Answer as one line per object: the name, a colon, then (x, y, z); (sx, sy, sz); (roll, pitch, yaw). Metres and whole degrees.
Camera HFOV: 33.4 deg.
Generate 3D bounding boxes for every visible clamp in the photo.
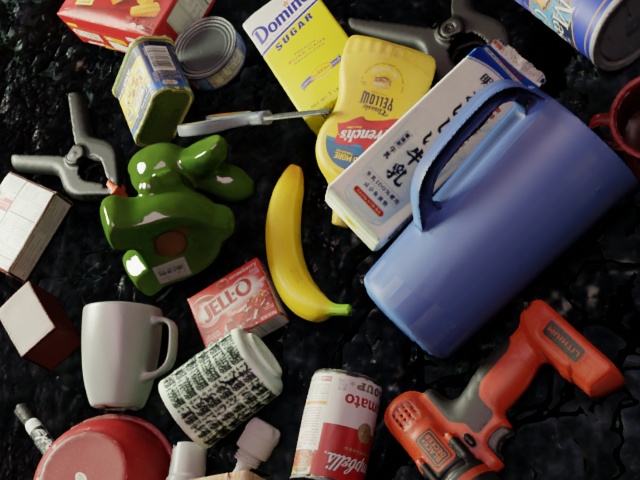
clamp: (-0.281, -0.105, 1.272); (0.172, 0.039, 0.120); (29, 86, 27)
clamp: (0.146, -0.225, 1.130); (0.164, 0.036, 0.210); (-43, 58, 1)

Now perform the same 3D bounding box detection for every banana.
banana: (-0.023, 0.012, 1.097); (0.070, 0.037, 0.198); (-25, 58, 7)

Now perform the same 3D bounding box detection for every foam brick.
foam brick: (-0.311, 0.096, 1.181); (0.053, 0.051, 0.078); (-41, 56, 3)

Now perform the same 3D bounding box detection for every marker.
marker: (-0.292, 0.216, 1.134); (0.020, 0.020, 0.121); (-46, 56, -2)

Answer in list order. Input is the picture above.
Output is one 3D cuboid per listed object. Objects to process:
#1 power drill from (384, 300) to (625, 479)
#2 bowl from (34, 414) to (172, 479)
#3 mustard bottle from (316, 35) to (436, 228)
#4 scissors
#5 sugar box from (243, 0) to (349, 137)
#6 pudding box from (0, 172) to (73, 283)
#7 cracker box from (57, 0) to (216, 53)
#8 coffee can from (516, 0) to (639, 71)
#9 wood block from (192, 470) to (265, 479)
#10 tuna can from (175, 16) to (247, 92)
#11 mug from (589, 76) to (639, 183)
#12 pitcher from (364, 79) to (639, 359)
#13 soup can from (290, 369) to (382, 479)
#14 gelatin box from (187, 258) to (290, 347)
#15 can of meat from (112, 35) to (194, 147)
power drill: (0.170, 0.159, 0.924); (0.187, 0.057, 0.185); (-43, 56, 1)
bowl: (-0.223, 0.242, 1.053); (0.162, 0.055, 0.162); (-6, 62, 12)
mustard bottle: (0.048, -0.106, 1.091); (0.096, 0.058, 0.191); (17, 90, 2)
scissors: (-0.081, -0.125, 1.133); (0.096, 0.016, 0.202); (-18, 13, -29)
sugar box: (-0.010, -0.207, 1.190); (0.093, 0.048, 0.176); (-36, 58, 5)
pudding box: (-0.359, -0.016, 1.266); (0.090, 0.039, 0.113); (23, 79, 31)
cracker box: (-0.203, -0.335, 1.325); (0.164, 0.072, 0.213); (20, 75, 31)
coffee can: (0.262, -0.247, 1.048); (0.103, 0.102, 0.140); (-41, 56, 2)
wood block: (-0.083, 0.321, 0.945); (0.091, 0.090, 0.206); (-13, 61, 18)
tuna can: (-0.130, -0.219, 1.258); (0.086, 0.033, 0.086); (-10, 63, 20)
mug: (0.303, -0.095, 0.968); (0.117, 0.081, 0.093); (4, 68, 26)
pitcher: (0.150, -0.017, 0.962); (0.243, 0.145, 0.149); (-46, 75, 6)
soup can: (0.016, 0.177, 0.980); (0.069, 0.068, 0.102); (3, 67, 26)
gelatin box: (-0.085, 0.072, 1.100); (0.089, 0.030, 0.073); (-30, 57, 9)
can of meat: (-0.192, -0.169, 1.228); (0.102, 0.057, 0.084); (-56, 48, 43)
